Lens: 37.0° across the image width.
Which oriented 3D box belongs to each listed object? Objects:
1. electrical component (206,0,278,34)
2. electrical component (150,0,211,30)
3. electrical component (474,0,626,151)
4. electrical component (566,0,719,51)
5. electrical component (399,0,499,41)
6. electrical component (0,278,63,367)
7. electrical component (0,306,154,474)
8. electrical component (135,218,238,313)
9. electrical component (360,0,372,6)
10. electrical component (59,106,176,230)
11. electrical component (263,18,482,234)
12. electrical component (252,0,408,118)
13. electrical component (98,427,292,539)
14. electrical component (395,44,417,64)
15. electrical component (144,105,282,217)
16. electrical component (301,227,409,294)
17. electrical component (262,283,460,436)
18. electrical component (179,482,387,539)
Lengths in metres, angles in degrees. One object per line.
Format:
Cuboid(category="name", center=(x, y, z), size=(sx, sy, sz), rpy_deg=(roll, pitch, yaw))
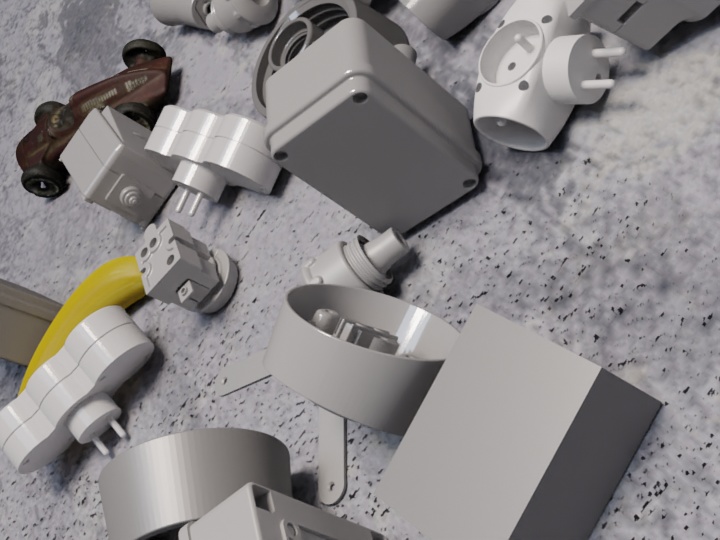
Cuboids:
Cuboid(category="electrical component", center=(-0.099, -0.209, 0.859), size=(0.062, 0.048, 0.048), rpy_deg=(-19, 54, 46))
Cuboid(category="electrical component", center=(-0.145, -0.226, 0.918), size=(0.065, 0.044, 0.044), rpy_deg=(25, 86, 45))
Cuboid(category="electrical component", center=(0.107, -0.108, 0.583), size=(0.079, 0.044, 0.077), rpy_deg=(8, 74, 48))
Cuboid(category="electrical component", center=(0.178, -0.208, 0.521), size=(0.186, 0.060, 0.105), rpy_deg=(-45, 35, 44))
Cuboid(category="electrical component", center=(0.057, -0.198, 0.688), size=(0.077, 0.044, 0.079), rpy_deg=(-47, 42, 15))
Cuboid(category="electrical component", center=(-0.303, 0.035, 0.874), size=(0.109, 0.109, 0.056), rpy_deg=(15, 82, 49))
Cuboid(category="electrical component", center=(-0.197, 0.099, 0.771), size=(0.138, 0.052, 0.073), rpy_deg=(-46, 75, 11))
Cuboid(category="electrical component", center=(-0.119, 0.001, 0.744), size=(0.048, 0.055, 0.066), rpy_deg=(-45, 42, 17))
Cuboid(category="electrical component", center=(0.026, -0.244, 0.729), size=(0.052, 0.074, 0.138), rpy_deg=(-83, 12, -62))
Cuboid(category="electrical component", center=(-0.189, -0.082, 0.861), size=(0.061, 0.062, 0.096), rpy_deg=(-53, 40, 8))
Cuboid(category="electrical component", center=(0.008, -0.077, 0.615), size=(0.078, 0.113, 0.057), rpy_deg=(-32, 44, 29))
Cuboid(category="electrical component", center=(-0.027, -0.138, 0.728), size=(0.108, 0.060, 0.108), rpy_deg=(-24, 52, 35))
Cuboid(category="electrical component", center=(-0.087, 0.138, 0.594), size=(0.108, 0.108, 0.060), rpy_deg=(-33, 53, 28))
Cuboid(category="electrical component", center=(0.022, -0.113, 0.676), size=(0.048, 0.048, 0.062), rpy_deg=(-16, 50, 40))
Cuboid(category="electrical component", center=(-0.113, -0.073, 0.785), size=(0.138, 0.052, 0.073), rpy_deg=(16, 80, 49))
Cuboid(category="electrical component", center=(0.000, 0.000, 0.632), size=(0.062, 0.048, 0.048), rpy_deg=(-37, 45, 15))
Cuboid(category="electrical component", center=(0.001, 0.044, 0.566), size=(0.099, 0.099, 0.064), rpy_deg=(29, 96, 50))
Cuboid(category="electrical component", center=(-0.025, 0.170, 0.506), size=(0.056, 0.109, 0.108), rpy_deg=(-39, 44, 20))
